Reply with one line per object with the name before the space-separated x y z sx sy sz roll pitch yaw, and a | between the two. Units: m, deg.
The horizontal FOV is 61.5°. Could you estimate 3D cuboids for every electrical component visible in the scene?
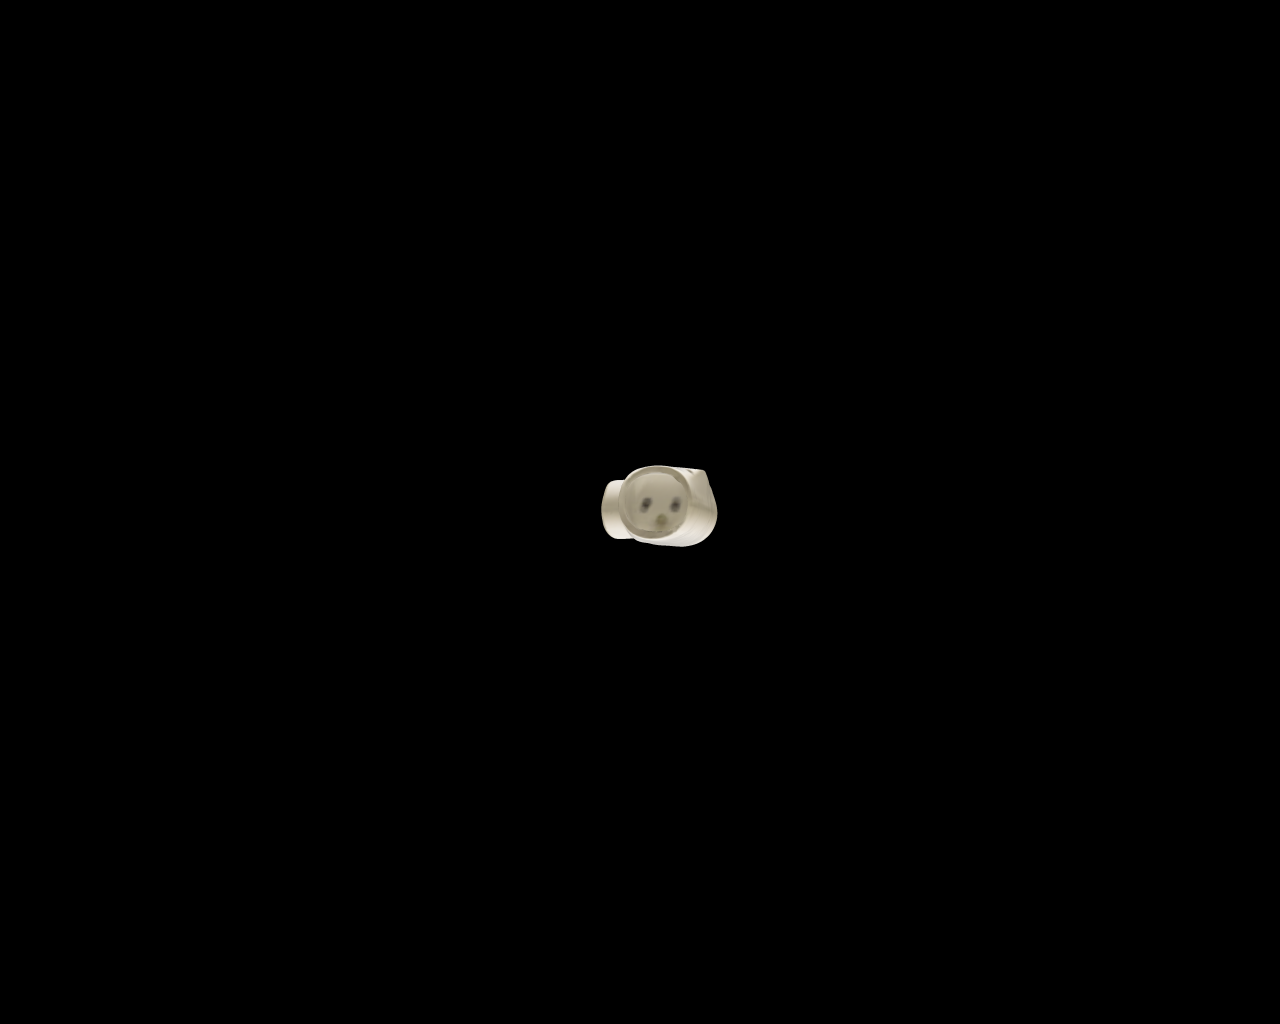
electrical component | 0.001 -0.003 0.650 0.079 0.043 0.077 -1 -5 15
